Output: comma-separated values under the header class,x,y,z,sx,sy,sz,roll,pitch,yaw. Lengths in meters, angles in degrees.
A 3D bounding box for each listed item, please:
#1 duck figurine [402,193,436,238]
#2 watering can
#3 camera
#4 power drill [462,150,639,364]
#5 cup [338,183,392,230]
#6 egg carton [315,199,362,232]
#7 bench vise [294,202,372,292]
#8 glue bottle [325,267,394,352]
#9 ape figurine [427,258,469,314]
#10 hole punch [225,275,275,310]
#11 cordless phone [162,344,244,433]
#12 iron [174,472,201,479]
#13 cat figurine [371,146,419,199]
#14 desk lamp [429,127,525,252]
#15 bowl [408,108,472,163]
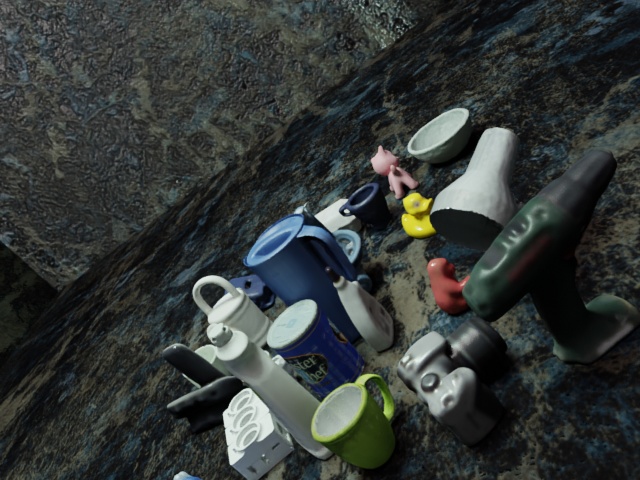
class,x,y,z,sx,sy,sz,roll,pitch,yaw
duck figurine,0.202,-0.057,1.168,0.104,0.086,0.078,-10,36,51
watering can,-0.195,0.158,1.243,0.101,0.194,0.172,-39,22,2
camera,0.181,0.166,0.751,0.137,0.101,0.143,-41,22,-4
power drill,0.290,0.037,0.679,0.229,0.209,0.075,-40,22,0
cup,0.110,-0.064,1.318,0.117,0.095,0.092,-27,25,28
egg carton,0.035,-0.037,1.421,0.150,0.069,0.107,-33,23,17
bench vise,0.003,0.013,1.173,0.121,0.220,0.206,-46,23,-15
glue bottle,0.063,0.106,0.959,0.037,0.173,0.078,-29,24,24
ape figurine,0.206,0.066,0.916,0.076,0.092,0.077,-42,22,-6
hole punch,-0.171,0.126,1.407,0.101,0.091,0.108,-34,22,13
cordless phone,-0.256,0.278,1.123,0.147,0.185,0.094,-31,24,21
iron,-0.154,0.389,0.803,0.119,0.142,0.257,-46,23,-15
cat figurine,0.172,-0.174,1.399,0.067,0.118,0.127,-37,22,6
desk lamp,0.278,-0.046,0.851,0.117,0.214,0.203,-5,40,54
bowl,0.299,-0.237,1.375,0.167,0.075,0.167,-33,23,16
